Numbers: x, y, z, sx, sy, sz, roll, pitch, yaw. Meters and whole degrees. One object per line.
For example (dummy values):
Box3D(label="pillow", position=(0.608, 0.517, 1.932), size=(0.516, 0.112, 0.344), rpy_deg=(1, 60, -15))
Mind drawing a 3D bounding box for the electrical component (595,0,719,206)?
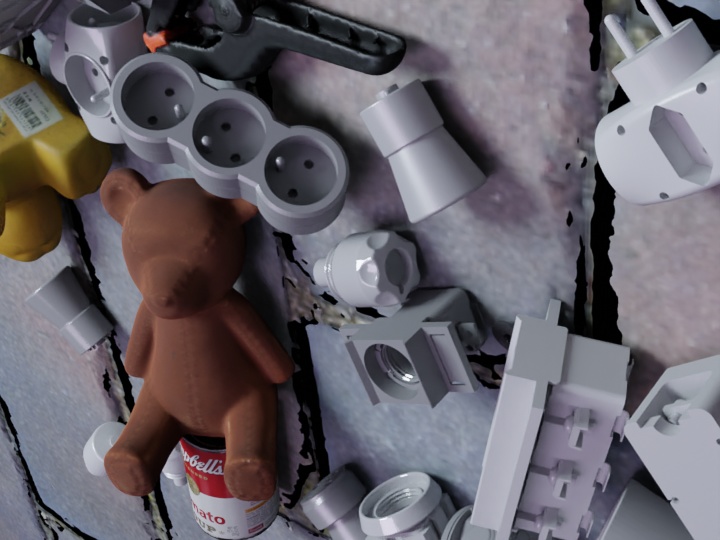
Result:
Box3D(label="electrical component", position=(0.128, -0.074, 0.434), size=(0.077, 0.043, 0.079), rpy_deg=(-27, 100, 50))

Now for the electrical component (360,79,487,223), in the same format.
Box3D(label="electrical component", position=(0.029, -0.062, 0.539), size=(0.044, 0.044, 0.065), rpy_deg=(-24, 98, 50))

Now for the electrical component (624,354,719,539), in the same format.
Box3D(label="electrical component", position=(0.177, 0.089, 0.507), size=(0.050, 0.056, 0.089), rpy_deg=(-26, 101, 50))

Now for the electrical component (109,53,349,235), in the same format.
Box3D(label="electrical component", position=(-0.072, -0.065, 0.607), size=(0.138, 0.052, 0.073), rpy_deg=(28, 167, 3))

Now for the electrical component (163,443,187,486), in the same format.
Box3D(label="electrical component", position=(-0.151, 0.154, 0.881), size=(0.035, 0.035, 0.061), rpy_deg=(24, 137, 28))

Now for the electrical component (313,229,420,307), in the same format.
Box3D(label="electrical component", position=(0.000, 0.000, 0.613), size=(0.062, 0.043, 0.043), rpy_deg=(-4, 117, 46))

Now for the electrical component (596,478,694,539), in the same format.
Box3D(label="electrical component", position=(0.145, 0.172, 0.566), size=(0.060, 0.108, 0.108), rpy_deg=(27, 136, 16))

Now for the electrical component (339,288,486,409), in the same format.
Box3D(label="electrical component", position=(0.033, 0.042, 0.598), size=(0.081, 0.064, 0.042), rpy_deg=(-4, 116, 44))

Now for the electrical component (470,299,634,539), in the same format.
Box3D(label="electrical component", position=(0.101, 0.088, 0.570), size=(0.063, 0.078, 0.121), rpy_deg=(12, 132, 8))

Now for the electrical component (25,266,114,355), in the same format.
Box3D(label="electrical component", position=(-0.228, 0.035, 0.855), size=(0.065, 0.044, 0.044), rpy_deg=(51, 141, -9))

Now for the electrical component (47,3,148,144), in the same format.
Box3D(label="electrical component", position=(-0.164, -0.127, 0.664), size=(0.079, 0.044, 0.077), rpy_deg=(23, 134, 28))

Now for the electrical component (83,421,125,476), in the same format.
Box3D(label="electrical component", position=(-0.225, 0.164, 0.953), size=(0.040, 0.040, 0.078), rpy_deg=(47, 141, 3))

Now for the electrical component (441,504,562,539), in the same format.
Box3D(label="electrical component", position=(0.088, 0.180, 0.645), size=(0.051, 0.080, 0.080), rpy_deg=(-16, 108, 43))

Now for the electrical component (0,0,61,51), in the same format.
Box3D(label="electrical component", position=(-0.231, -0.167, 0.644), size=(0.056, 0.109, 0.109), rpy_deg=(53, 141, -9))

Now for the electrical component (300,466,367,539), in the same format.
Box3D(label="electrical component", position=(-0.009, 0.172, 0.755), size=(0.055, 0.045, 0.045), rpy_deg=(51, 141, -1))

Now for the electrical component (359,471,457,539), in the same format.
Box3D(label="electrical component", position=(0.035, 0.169, 0.701), size=(0.078, 0.058, 0.057), rpy_deg=(-18, 107, 33))
